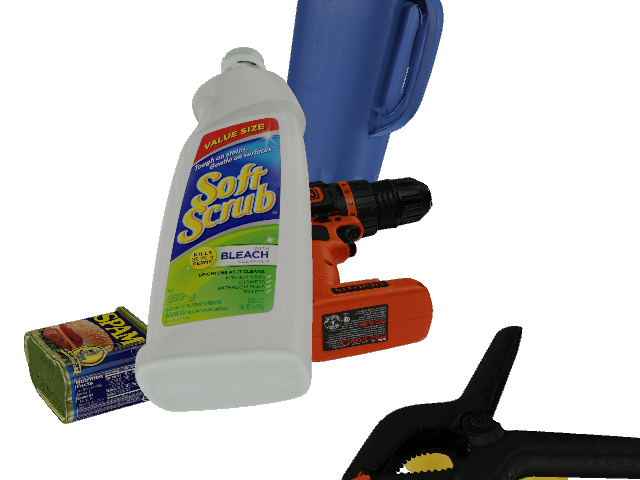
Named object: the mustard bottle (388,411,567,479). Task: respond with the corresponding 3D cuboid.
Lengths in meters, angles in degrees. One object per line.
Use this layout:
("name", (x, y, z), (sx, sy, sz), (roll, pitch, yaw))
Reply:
("mustard bottle", (0.135, 0.206, 1.025), (0.096, 0.058, 0.192), (-14, 24, -38))

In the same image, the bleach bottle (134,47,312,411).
("bleach bottle", (-0.057, -0.021, 0.673), (0.102, 0.251, 0.068), (-6, -35, 5))

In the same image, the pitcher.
("pitcher", (0.033, -0.164, 1.090), (0.145, 0.243, 0.149), (11, 18, -2))

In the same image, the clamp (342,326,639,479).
("clamp", (0.099, 0.124, 0.691), (0.209, 0.036, 0.165), (-14, 32, -20))

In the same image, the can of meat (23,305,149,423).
("can of meat", (-0.179, 0.098, 0.846), (0.083, 0.057, 0.102), (-13, 22, -30))

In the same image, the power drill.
("power drill", (0.025, 0.013, 0.859), (0.184, 0.057, 0.188), (-12, 33, -10))
